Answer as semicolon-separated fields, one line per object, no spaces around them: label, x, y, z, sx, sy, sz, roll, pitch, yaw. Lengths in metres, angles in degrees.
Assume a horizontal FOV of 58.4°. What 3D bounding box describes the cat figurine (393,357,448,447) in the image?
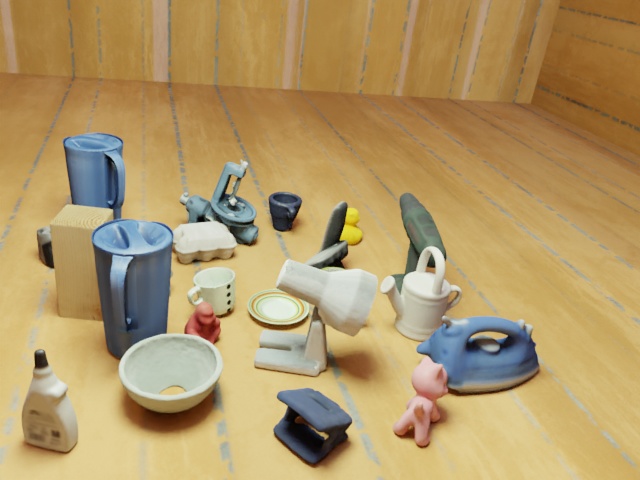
cat figurine;0.179;0.261;0.972;0.067;0.118;0.128;18;29;19

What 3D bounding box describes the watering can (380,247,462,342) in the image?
watering can;0.214;0.107;1.193;0.173;0.194;0.100;-11;33;-32

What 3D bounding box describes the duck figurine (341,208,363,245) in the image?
duck figurine;0.082;-0.043;1.563;0.077;0.086;0.104;8;27;1

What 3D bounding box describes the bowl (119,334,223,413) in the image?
bowl;-0.247;0.234;0.958;0.167;0.075;0.167;6;27;-3

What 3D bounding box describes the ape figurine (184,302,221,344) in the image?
ape figurine;-0.222;0.160;1.087;0.078;0.092;0.075;-18;37;-39

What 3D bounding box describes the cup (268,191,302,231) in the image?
cup;-0.093;-0.067;1.553;0.092;0.095;0.117;-4;30;-22

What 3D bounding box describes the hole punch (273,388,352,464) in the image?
hole punch;-0.011;0.279;0.916;0.108;0.091;0.101;28;33;33

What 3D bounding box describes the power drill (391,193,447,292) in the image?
power drill;0.219;0.024;1.337;0.076;0.208;0.229;0;29;-15

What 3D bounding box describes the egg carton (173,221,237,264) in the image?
egg carton;-0.283;0.005;1.392;0.151;0.069;0.107;-8;31;-27

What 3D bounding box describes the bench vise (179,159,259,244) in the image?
bench vise;-0.252;-0.100;1.436;0.207;0.220;0.121;4;28;-7

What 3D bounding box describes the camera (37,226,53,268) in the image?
camera;-0.542;0.005;1.288;0.144;0.101;0.136;-18;37;-40

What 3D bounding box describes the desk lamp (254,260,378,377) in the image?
desk lamp;-0.009;0.140;1.050;0.203;0.213;0.118;7;27;-1

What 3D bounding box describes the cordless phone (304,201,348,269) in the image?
cordless phone;0.012;0.005;1.345;0.094;0.185;0.148;19;29;20

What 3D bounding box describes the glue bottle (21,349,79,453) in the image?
glue bottle;-0.393;0.228;0.824;0.078;0.173;0.037;11;28;7

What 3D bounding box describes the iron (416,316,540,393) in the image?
iron;0.326;0.201;1.100;0.259;0.141;0.118;0;28;-15
